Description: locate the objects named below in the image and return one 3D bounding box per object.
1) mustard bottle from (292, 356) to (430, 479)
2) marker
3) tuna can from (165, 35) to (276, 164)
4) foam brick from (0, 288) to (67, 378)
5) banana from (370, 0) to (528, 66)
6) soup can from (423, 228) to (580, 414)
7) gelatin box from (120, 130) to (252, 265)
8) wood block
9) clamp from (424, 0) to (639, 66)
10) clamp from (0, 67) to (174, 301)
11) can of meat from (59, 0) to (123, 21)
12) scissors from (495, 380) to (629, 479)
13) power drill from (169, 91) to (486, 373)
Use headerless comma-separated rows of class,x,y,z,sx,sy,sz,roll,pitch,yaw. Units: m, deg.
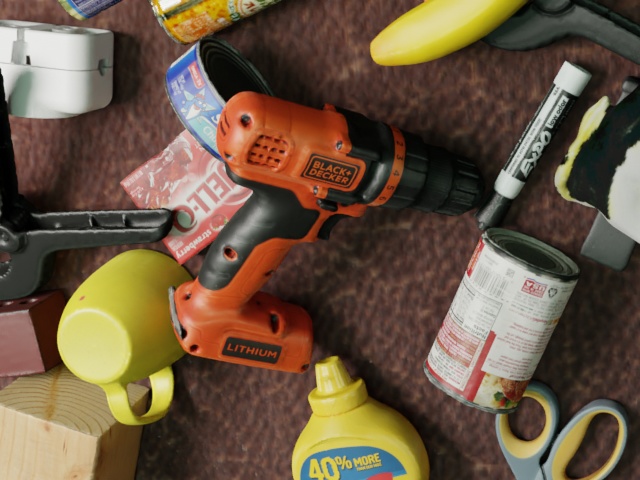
mustard bottle,0.032,0.173,0.752,0.096,0.058,0.191,-13,100,23
marker,0.134,-0.057,0.684,0.020,0.020,0.121,31,110,7
tuna can,-0.061,-0.089,0.697,0.034,0.086,0.086,-35,93,22
foam brick,-0.232,0.072,0.806,0.078,0.053,0.051,-8,101,17
banana,0.103,-0.168,0.613,0.069,0.037,0.198,38,121,9
soup can,0.117,0.052,0.691,0.068,0.068,0.102,24,109,9
gelatin box,-0.083,-0.038,0.746,0.089,0.030,0.073,-35,92,21
wood block,-0.202,0.209,0.812,0.090,0.090,0.206,15,108,12
clamp,0.150,-0.145,0.644,0.172,0.039,0.120,-6,105,28
clamp,-0.209,-0.009,0.765,0.164,0.036,0.210,36,128,-8
can of meat,-0.126,-0.196,0.681,0.084,0.102,0.057,-22,130,23
scissors,0.134,0.180,0.747,0.096,0.016,0.202,37,111,6
power drill,-0.005,0.001,0.695,0.184,0.057,0.188,14,121,-24
